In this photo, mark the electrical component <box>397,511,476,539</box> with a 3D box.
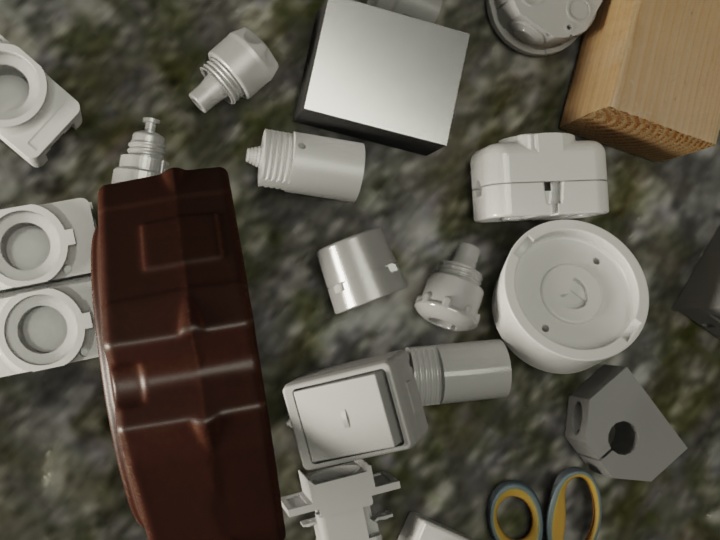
[{"bbox_3d":[0.064,0.210,0.759,0.066,0.077,0.047,26,82,-10],"label":"electrical component"}]

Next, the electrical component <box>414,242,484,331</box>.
[{"bbox_3d":[0.071,0.011,0.787,0.048,0.048,0.062,23,76,-11],"label":"electrical component"}]

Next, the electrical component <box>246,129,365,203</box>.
[{"bbox_3d":[-0.041,-0.075,0.765,0.081,0.043,0.043,8,86,-12],"label":"electrical component"}]

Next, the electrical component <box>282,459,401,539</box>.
[{"bbox_3d":[-0.012,0.170,0.762,0.081,0.042,0.063,-12,92,-12],"label":"electrical component"}]

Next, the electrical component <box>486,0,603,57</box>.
[{"bbox_3d":[0.140,-0.204,0.807,0.080,0.051,0.080,1,88,-13],"label":"electrical component"}]

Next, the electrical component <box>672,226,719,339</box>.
[{"bbox_3d":[0.318,-0.001,0.768,0.060,0.186,0.105,34,81,-9],"label":"electrical component"}]

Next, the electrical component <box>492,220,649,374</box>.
[{"bbox_3d":[0.149,0.024,0.790,0.108,0.060,0.108,4,67,-9],"label":"electrical component"}]

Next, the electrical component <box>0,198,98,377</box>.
[{"bbox_3d":[-0.260,0.022,0.701,0.186,0.060,0.105,-12,90,-11],"label":"electrical component"}]

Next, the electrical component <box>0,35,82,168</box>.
[{"bbox_3d":[-0.235,-0.117,0.717,0.089,0.056,0.050,41,80,-8],"label":"electrical component"}]

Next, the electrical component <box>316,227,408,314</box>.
[{"bbox_3d":[0.000,0.000,0.766,0.055,0.055,0.047,-21,89,-13],"label":"electrical component"}]

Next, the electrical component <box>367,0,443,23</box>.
[{"bbox_3d":[0.033,-0.197,0.789,0.046,0.040,0.040,18,84,-16],"label":"electrical component"}]

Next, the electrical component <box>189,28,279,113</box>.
[{"bbox_3d":[-0.092,-0.137,0.757,0.062,0.043,0.043,-43,97,-10],"label":"electrical component"}]

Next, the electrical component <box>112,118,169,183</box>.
[{"bbox_3d":[-0.150,-0.066,0.742,0.040,0.040,0.078,9,86,-12],"label":"electrical component"}]

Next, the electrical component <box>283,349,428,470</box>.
[{"bbox_3d":[-0.010,0.098,0.744,0.096,0.061,0.061,-15,91,16],"label":"electrical component"}]

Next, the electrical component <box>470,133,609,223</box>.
[{"bbox_3d":[0.133,-0.068,0.798,0.095,0.054,0.059,-3,88,-13],"label":"electrical component"}]

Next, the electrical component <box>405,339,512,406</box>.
[{"bbox_3d":[0.065,0.075,0.782,0.081,0.043,0.043,-4,89,-12],"label":"electrical component"}]
